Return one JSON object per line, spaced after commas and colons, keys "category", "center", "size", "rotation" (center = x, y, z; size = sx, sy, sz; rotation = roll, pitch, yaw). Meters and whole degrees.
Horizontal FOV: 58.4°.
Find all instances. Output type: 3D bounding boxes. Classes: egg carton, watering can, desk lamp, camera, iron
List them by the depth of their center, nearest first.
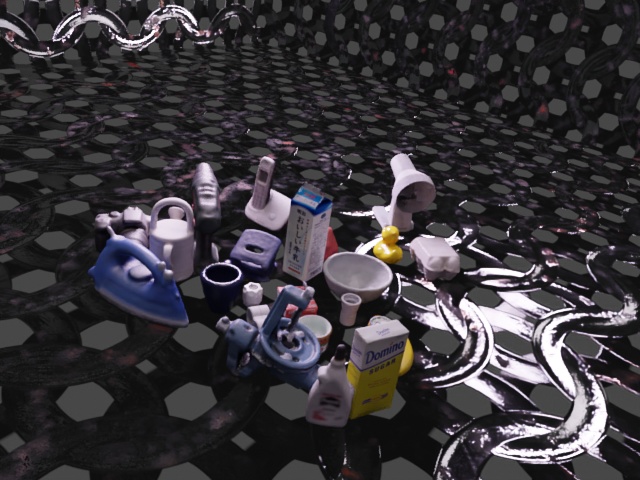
{"category": "iron", "center": [-0.369, 0.073, 1.207], "size": [0.257, 0.141, 0.119], "rotation": [24, 32, 25]}
{"category": "watering can", "center": [-0.341, -0.013, 1.314], "size": [0.101, 0.194, 0.172], "rotation": [-8, 33, -28]}
{"category": "camera", "center": [-0.466, -0.012, 1.370], "size": [0.143, 0.101, 0.136], "rotation": [0, 30, -16]}
{"category": "egg carton", "center": [0.306, 0.047, 1.526], "size": [0.107, 0.069, 0.150], "rotation": [-1, 31, -17]}
{"category": "desk lamp", "center": [0.240, -0.129, 1.671], "size": [0.118, 0.213, 0.202], "rotation": [0, 30, -17]}

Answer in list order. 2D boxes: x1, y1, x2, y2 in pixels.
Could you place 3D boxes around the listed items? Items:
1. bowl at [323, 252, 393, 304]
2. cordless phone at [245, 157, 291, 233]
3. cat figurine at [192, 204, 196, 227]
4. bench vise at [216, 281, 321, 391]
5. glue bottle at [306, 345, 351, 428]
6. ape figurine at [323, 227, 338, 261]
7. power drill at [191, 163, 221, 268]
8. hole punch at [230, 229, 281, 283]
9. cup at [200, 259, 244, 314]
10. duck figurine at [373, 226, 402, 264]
{"category": "bowl", "center": [0.085, 0.101, 1.360], "size": [0.167, 0.075, 0.167], "rotation": [7, 29, -4]}
{"category": "cordless phone", "center": [-0.130, -0.126, 1.585], "size": [0.147, 0.185, 0.094], "rotation": [27, 34, 28]}
{"category": "cat figurine", "center": [-0.309, -0.099, 1.555], "size": [0.067, 0.118, 0.127], "rotation": [7, 29, -5]}
{"category": "bench vise", "center": [-0.088, 0.169, 1.038], "size": [0.207, 0.220, 0.121], "rotation": [6, 29, -6]}
{"category": "glue bottle", "center": [0.022, 0.247, 0.981], "size": [0.078, 0.173, 0.037], "rotation": [7, 29, -4]}
{"category": "ape figurine", "center": [0.014, 0.005, 1.491], "size": [0.076, 0.092, 0.078], "rotation": [25, 33, 27]}
{"category": "power drill", "center": [-0.280, -0.051, 1.385], "size": [0.076, 0.208, 0.229], "rotation": [0, 31, -17]}
{"category": "hole punch", "center": [-0.155, 0.037, 1.386], "size": [0.108, 0.091, 0.101], "rotation": [16, 30, 12]}
{"category": "cup", "center": [-0.213, 0.104, 1.246], "size": [0.091, 0.095, 0.117], "rotation": [8, 29, -2]}
{"category": "duck figurine", "center": [0.189, 0.007, 1.545], "size": [0.078, 0.086, 0.104], "rotation": [1, 30, -15]}
